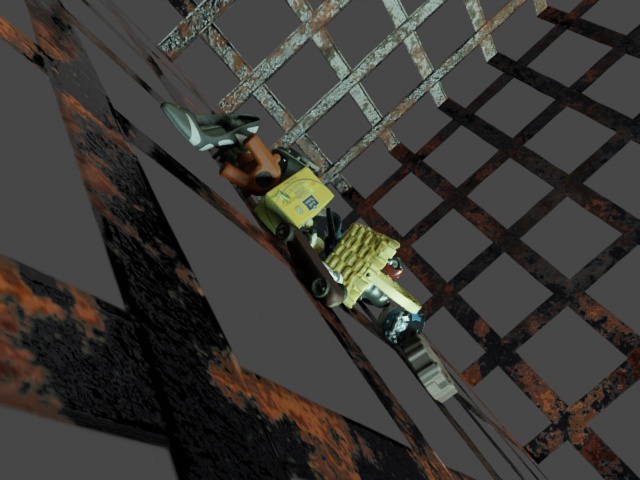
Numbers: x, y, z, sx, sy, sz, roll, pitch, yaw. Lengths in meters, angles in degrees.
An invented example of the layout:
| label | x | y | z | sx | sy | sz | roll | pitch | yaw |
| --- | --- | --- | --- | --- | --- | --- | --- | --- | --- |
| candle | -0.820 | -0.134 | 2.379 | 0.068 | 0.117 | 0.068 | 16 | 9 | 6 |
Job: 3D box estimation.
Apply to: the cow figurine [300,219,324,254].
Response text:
| label | x | y | z | sx | sy | sz | roll | pitch | yaw |
| --- | --- | --- | --- | --- | --- | --- | --- | --- | --- |
| cow figurine | -0.058 | -0.030 | 1.230 | 0.167 | 0.068 | 0.098 | 44 | 10 | 1 |

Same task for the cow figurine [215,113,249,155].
| label | x | y | z | sx | sy | sz | roll | pitch | yaw |
| --- | --- | --- | --- | --- | --- | --- | --- | --- | --- |
| cow figurine | -0.222 | -0.246 | 1.459 | 0.194 | 0.085 | 0.127 | 41 | 10 | -33 |

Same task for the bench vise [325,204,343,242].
| label | x | y | z | sx | sy | sz | roll | pitch | yaw |
| --- | --- | --- | --- | --- | --- | --- | --- | --- | --- |
| bench vise | -0.013 | -0.058 | 1.611 | 0.240 | 0.129 | 0.224 | 52 | 0 | -44 |

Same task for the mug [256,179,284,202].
| label | x | y | z | sx | sy | sz | roll | pitch | yaw |
| --- | --- | --- | --- | --- | --- | --- | --- | --- | --- |
| mug | -0.103 | -0.091 | 1.342 | 0.110 | 0.081 | 0.107 | 36 | -17 | 55 |

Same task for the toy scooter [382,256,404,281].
| label | x | y | z | sx | sy | sz | roll | pitch | yaw |
| --- | --- | --- | --- | --- | --- | --- | --- | --- | --- |
| toy scooter | 0.143 | 0.114 | 1.492 | 0.075 | 0.184 | 0.135 | 25 | 64 | -73 |

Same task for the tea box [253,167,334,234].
| label | x | y | z | sx | sy | sz | roll | pitch | yaw |
| --- | --- | --- | --- | --- | --- | --- | --- | --- | --- |
| tea box | -0.055 | -0.081 | 1.169 | 0.098 | 0.068 | 0.169 | 45 | 39 | 0 |

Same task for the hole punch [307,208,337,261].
| label | x | y | z | sx | sy | sz | roll | pitch | yaw |
| --- | --- | --- | --- | --- | --- | --- | --- | --- | --- |
| hole punch | -0.003 | -0.004 | 1.337 | 0.142 | 0.092 | 0.116 | 89 | -10 | -49 |

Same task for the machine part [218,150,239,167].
| label | x | y | z | sx | sy | sz | roll | pitch | yaw |
| --- | --- | --- | --- | --- | --- | --- | --- | --- | --- |
| machine part | -0.221 | -0.196 | 1.338 | 0.084 | 0.039 | 0.139 | 53 | 2 | -4 |

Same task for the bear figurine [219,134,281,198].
| label | x | y | z | sx | sy | sz | roll | pitch | yaw |
| --- | --- | --- | --- | --- | --- | --- | --- | --- | --- |
| bear figurine | -0.155 | -0.170 | 1.217 | 0.131 | 0.120 | 0.196 | 42 | 5 | -25 |

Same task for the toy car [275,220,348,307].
| label | x | y | z | sx | sy | sz | roll | pitch | yaw |
| --- | --- | --- | --- | --- | --- | --- | --- | --- | --- |
| toy car | -0.021 | 0.044 | 1.023 | 0.202 | 0.053 | 0.089 | 54 | 17 | 27 |

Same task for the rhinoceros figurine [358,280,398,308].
| label | x | y | z | sx | sy | sz | roll | pitch | yaw |
| --- | --- | --- | --- | --- | --- | --- | --- | --- | --- |
| rhinoceros figurine | 0.112 | 0.110 | 1.379 | 0.190 | 0.112 | 0.073 | 32 | -3 | -32 |

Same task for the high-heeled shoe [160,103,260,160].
| label | x | y | z | sx | sy | sz | roll | pitch | yaw |
| --- | --- | --- | --- | --- | --- | --- | --- | --- | --- |
| high-heeled shoe | -0.223 | -0.258 | 1.148 | 0.086 | 0.145 | 0.248 | 49 | 2 | 24 |

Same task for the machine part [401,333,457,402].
| label | x | y | z | sx | sy | sz | roll | pitch | yaw |
| --- | --- | --- | --- | --- | --- | --- | --- | --- | --- |
| machine part | 0.271 | 0.313 | 1.324 | 0.179 | 0.056 | 0.179 | 53 | 8 | -11 |

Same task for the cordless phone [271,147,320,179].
| label | x | y | z | sx | sy | sz | roll | pitch | yaw |
| --- | --- | --- | --- | --- | --- | --- | --- | --- | --- |
| cordless phone | -0.081 | -0.188 | 1.407 | 0.147 | 0.088 | 0.184 | 36 | 8 | 8 |

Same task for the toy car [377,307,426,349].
| label | x | y | z | sx | sy | sz | roll | pitch | yaw |
| --- | --- | --- | --- | --- | --- | --- | --- | --- | --- |
| toy car | 0.203 | 0.223 | 1.416 | 0.103 | 0.109 | 0.161 | 24 | 1 | 36 |

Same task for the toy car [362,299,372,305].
| label | x | y | z | sx | sy | sz | roll | pitch | yaw |
| --- | --- | --- | --- | --- | --- | --- | --- | --- | --- |
| toy car | 0.101 | 0.116 | 1.593 | 0.202 | 0.056 | 0.073 | 52 | -1 | 34 |
